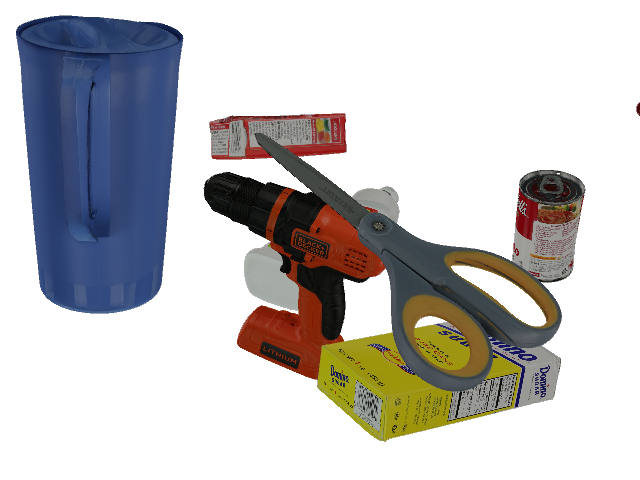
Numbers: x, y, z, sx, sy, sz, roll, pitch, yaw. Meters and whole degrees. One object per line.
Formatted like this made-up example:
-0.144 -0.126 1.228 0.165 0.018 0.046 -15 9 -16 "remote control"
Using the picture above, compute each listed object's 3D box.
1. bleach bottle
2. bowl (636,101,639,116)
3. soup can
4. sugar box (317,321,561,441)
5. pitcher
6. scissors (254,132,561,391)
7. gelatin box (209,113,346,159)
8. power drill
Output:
0.017 -0.005 1.323 0.103 0.068 0.250 17 36 28 "bleach bottle"
0.370 -0.095 0.970 0.162 0.055 0.162 -4 23 1 "bowl"
0.242 -0.015 1.138 0.068 0.102 0.068 -1 34 0 "soup can"
0.096 0.105 0.857 0.175 0.048 0.093 -10 27 -31 "sugar box"
-0.188 -0.060 0.901 0.145 0.243 0.148 24 30 38 "pitcher"
0.027 0.011 0.564 0.202 0.096 0.016 27 -38 15 "scissors"
-0.031 -0.073 0.744 0.073 0.030 0.089 -4 6 -20 "gelatin box"
-0.032 0.034 1.008 0.184 0.188 0.057 23 42 14 "power drill"
